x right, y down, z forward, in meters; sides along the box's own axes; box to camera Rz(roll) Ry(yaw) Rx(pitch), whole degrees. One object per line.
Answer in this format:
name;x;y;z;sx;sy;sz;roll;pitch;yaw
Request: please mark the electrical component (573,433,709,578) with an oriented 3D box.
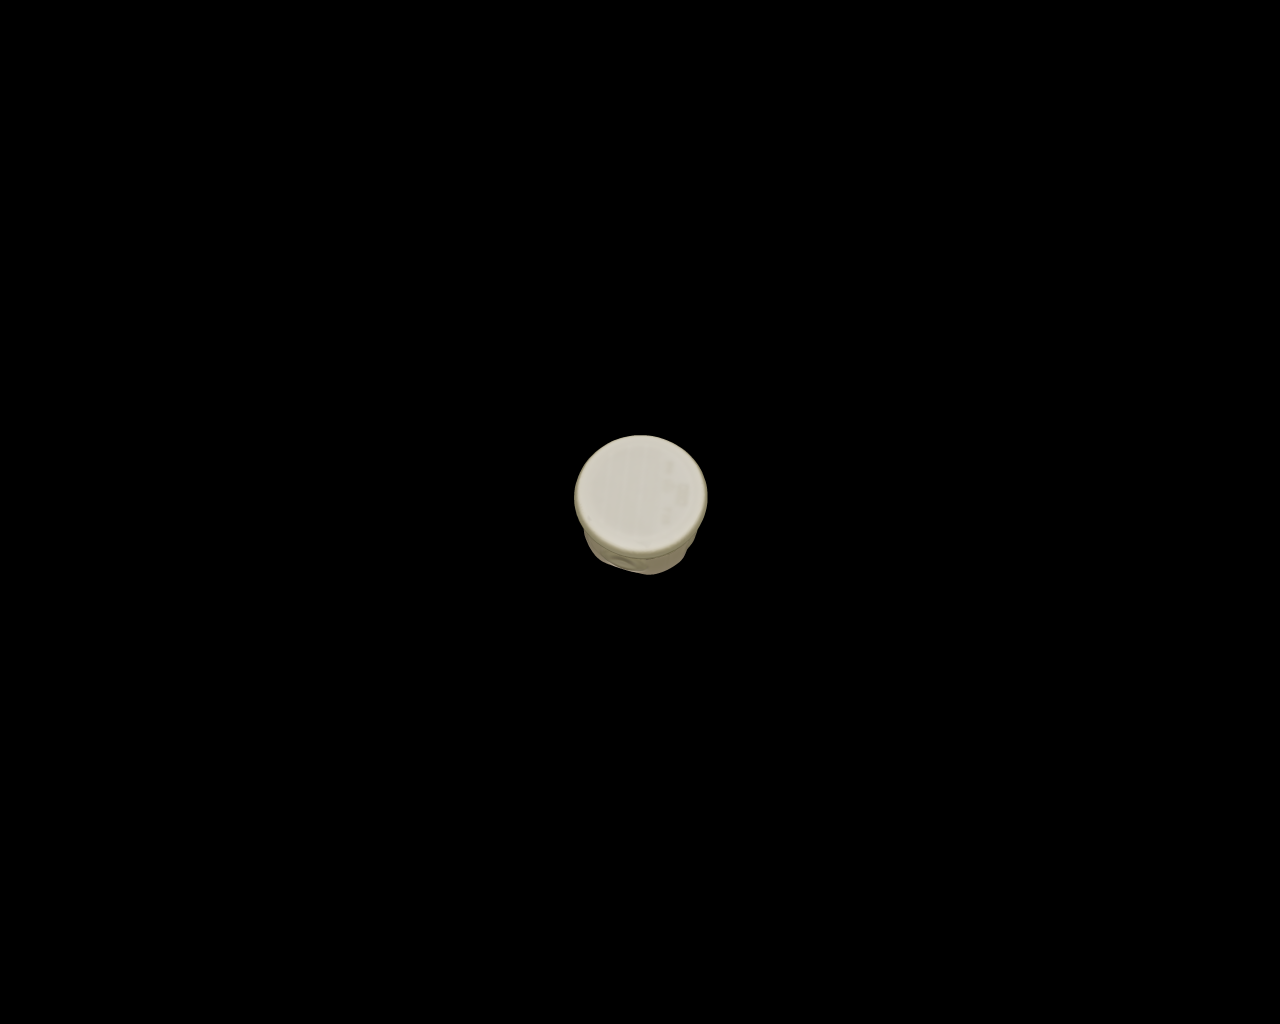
electrical component;0.001;-0.003;0.650;0.080;0.080;0.051;0;-23;0
